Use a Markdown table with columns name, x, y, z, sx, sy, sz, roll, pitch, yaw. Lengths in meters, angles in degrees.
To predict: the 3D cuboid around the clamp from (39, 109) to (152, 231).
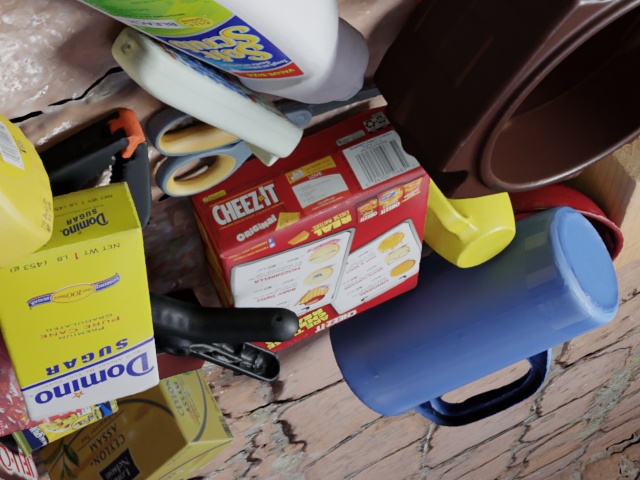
| name | x | y | z | sx | sy | sz | roll | pitch | yaw |
| --- | --- | --- | --- | --- | --- | --- | --- | --- | --- |
| clamp | -0.178 | 0.002 | 0.675 | 0.164 | 0.036 | 0.210 | 7 | 130 | -36 |

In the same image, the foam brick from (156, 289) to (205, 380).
| name | x | y | z | sx | sy | sz | roll | pitch | yaw |
| --- | --- | --- | --- | --- | --- | --- | --- | --- | --- |
| foam brick | -0.134 | 0.081 | 0.868 | 0.078 | 0.053 | 0.051 | -15 | 152 | -31 |

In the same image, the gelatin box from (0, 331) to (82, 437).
| name | x | y | z | sx | sy | sz | roll | pitch | yaw |
| --- | --- | --- | --- | --- | --- | --- | --- | --- | --- |
| gelatin box | -0.217 | 0.092 | 0.771 | 0.073 | 0.030 | 0.089 | -15 | 112 | -26 |

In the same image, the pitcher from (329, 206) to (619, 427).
| name | x | y | z | sx | sy | sz | roll | pitch | yaw |
| --- | --- | --- | --- | --- | --- | --- | --- | --- | --- |
| pitcher | 0.143 | 0.071 | 0.961 | 0.243 | 0.145 | 0.149 | -26 | 150 | 34 |

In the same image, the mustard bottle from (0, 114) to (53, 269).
| name | x | y | z | sx | sy | sz | roll | pitch | yaw |
| --- | --- | --- | --- | --- | --- | --- | --- | --- | --- |
| mustard bottle | -0.199 | -0.055 | 0.486 | 0.058 | 0.096 | 0.191 | -32 | 155 | 6 |

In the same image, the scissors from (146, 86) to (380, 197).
| name | x | y | z | sx | sy | sz | roll | pitch | yaw |
| --- | --- | --- | --- | --- | --- | --- | --- | --- | --- |
| scissors | -0.030 | -0.072 | 0.730 | 0.201 | 0.016 | 0.096 | -9 | 147 | -35 |

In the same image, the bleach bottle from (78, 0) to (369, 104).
| name | x | y | z | sx | sy | sz | roll | pitch | yaw |
| --- | --- | --- | --- | --- | --- | --- | --- | --- | --- |
| bleach bottle | -0.035 | -0.120 | 0.548 | 0.103 | 0.068 | 0.250 | 3 | 172 | 28 |

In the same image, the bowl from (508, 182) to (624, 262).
| name | x | y | z | sx | sy | sz | roll | pitch | yaw |
| --- | --- | --- | --- | --- | --- | --- | --- | --- | --- |
| bowl | 0.200 | -0.011 | 1.008 | 0.162 | 0.055 | 0.162 | 0 | 151 | 0 |

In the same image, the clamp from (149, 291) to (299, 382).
| name | x | y | z | sx | sy | sz | roll | pitch | yaw |
| --- | --- | --- | --- | --- | --- | --- | --- | --- | --- |
| clamp | -0.097 | 0.063 | 0.788 | 0.171 | 0.039 | 0.120 | 13 | 149 | -13 |

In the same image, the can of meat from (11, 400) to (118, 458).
| name | x | y | z | sx | sy | sz | roll | pitch | yaw |
| --- | --- | --- | --- | --- | --- | --- | --- | --- | --- |
| can of meat | -0.213 | 0.121 | 0.854 | 0.083 | 0.057 | 0.102 | -24 | 155 | -16 |

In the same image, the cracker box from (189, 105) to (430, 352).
| name | x | y | z | sx | sy | sz | roll | pitch | yaw |
| --- | --- | --- | --- | --- | --- | --- | --- | --- | --- |
| cracker box | -0.005 | 0.001 | 0.832 | 0.164 | 0.072 | 0.214 | -24 | 156 | -9 |

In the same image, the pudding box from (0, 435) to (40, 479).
| name | x | y | z | sx | sy | sz | roll | pitch | yaw |
| --- | --- | --- | --- | --- | --- | --- | --- | --- | --- |
| pudding box | -0.267 | 0.177 | 0.862 | 0.039 | 0.090 | 0.113 | -28 | 155 | -1 |

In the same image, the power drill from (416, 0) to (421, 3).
| name | x | y | z | sx | sy | sz | roll | pitch | yaw |
| --- | --- | --- | --- | --- | --- | --- | --- | --- | --- |
| power drill | 0.126 | -0.202 | 0.607 | 0.188 | 0.057 | 0.184 | -40 | 152 | 16 |

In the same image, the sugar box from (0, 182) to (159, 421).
| name | x | y | z | sx | sy | sz | roll | pitch | yaw |
| --- | --- | --- | --- | --- | --- | --- | --- | --- | --- |
| sugar box | -0.154 | 0.045 | 0.670 | 0.093 | 0.048 | 0.176 | -14 | 142 | -14 |

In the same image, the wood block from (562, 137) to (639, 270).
| name | x | y | z | sx | sy | sz | roll | pitch | yaw |
| --- | --- | --- | --- | --- | --- | --- | --- | --- | --- |
| wood block | 0.295 | -0.058 | 1.019 | 0.090 | 0.090 | 0.206 | -27 | 155 | -8 |
